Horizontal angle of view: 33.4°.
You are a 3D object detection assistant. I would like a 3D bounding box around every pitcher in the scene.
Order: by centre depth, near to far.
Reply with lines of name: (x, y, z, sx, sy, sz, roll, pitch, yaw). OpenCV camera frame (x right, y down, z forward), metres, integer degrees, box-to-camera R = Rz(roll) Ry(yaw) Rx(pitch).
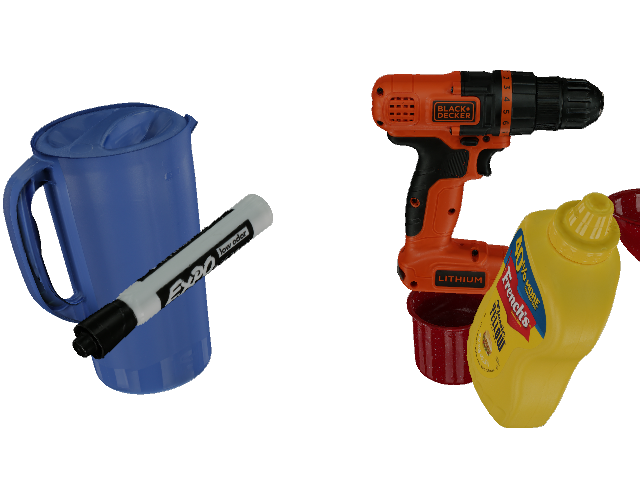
pitcher: (-0.172, 0.013, 0.930, 0.149, 0.243, 0.145, -5, 25, 2)

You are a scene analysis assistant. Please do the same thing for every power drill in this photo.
power drill: (0.134, -0.049, 0.884, 0.184, 0.188, 0.057, 2, 23, 7)

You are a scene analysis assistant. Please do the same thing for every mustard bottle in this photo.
mustard bottle: (0.147, 0.037, 0.688, 0.058, 0.096, 0.192, 2, -38, -10)

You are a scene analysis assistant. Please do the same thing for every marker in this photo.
marker: (-0.067, 0.016, 0.497, 0.020, 0.020, 0.120, 0, 31, 47)

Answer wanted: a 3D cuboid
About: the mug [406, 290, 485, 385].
mug: (0.143, 0.089, 1.119, 0.093, 0.081, 0.117, 12, 37, 26)

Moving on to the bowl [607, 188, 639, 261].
bowl: (0.356, -0.007, 1.038, 0.162, 0.055, 0.162, 0, 18, 0)
